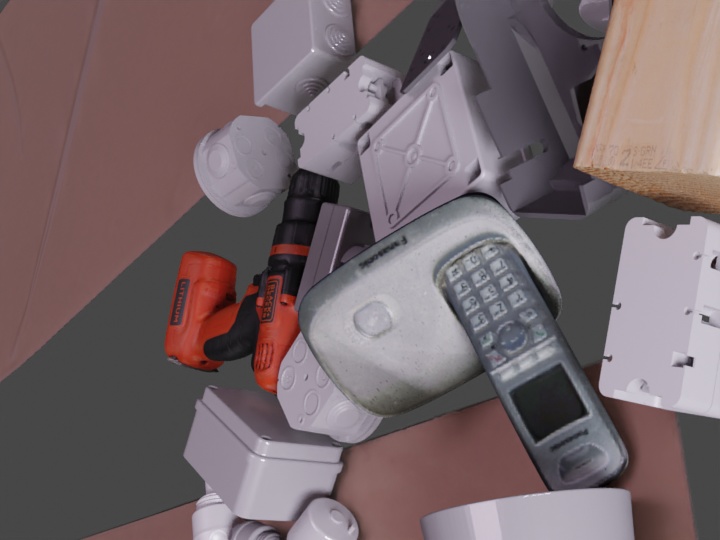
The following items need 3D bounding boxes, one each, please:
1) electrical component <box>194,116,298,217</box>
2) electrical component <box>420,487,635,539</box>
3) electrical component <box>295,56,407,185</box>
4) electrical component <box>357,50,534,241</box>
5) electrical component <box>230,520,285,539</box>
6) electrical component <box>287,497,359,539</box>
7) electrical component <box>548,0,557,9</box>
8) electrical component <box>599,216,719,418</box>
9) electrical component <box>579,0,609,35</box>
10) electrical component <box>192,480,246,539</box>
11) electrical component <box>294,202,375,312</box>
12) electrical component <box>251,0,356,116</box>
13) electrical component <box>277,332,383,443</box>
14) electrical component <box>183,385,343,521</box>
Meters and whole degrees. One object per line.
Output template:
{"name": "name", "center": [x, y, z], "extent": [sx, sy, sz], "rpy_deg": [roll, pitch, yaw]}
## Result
{"name": "electrical component", "center": [-0.097, -0.090, 0.915], "extent": [0.051, 0.080, 0.080], "rpy_deg": [-27, 56, 41]}
{"name": "electrical component", "center": [0.087, 0.149, 0.542], "extent": [0.108, 0.108, 0.060], "rpy_deg": [-28, 62, 47]}
{"name": "electrical component", "center": [0.001, -0.109, 0.805], "extent": [0.089, 0.056, 0.050], "rpy_deg": [-36, 50, 42]}
{"name": "electrical component", "center": [0.056, -0.068, 0.710], "extent": [0.109, 0.056, 0.108], "rpy_deg": [-41, 47, 39]}
{"name": "electrical component", "center": [-0.071, 0.208, 0.803], "extent": [0.061, 0.035, 0.035], "rpy_deg": [-3, 75, 52]}
{"name": "electrical component", "center": [-0.033, 0.194, 0.749], "extent": [0.078, 0.040, 0.040], "rpy_deg": [-55, 39, 26]}
{"name": "electrical component", "center": [0.104, -0.219, 0.706], "extent": [0.055, 0.050, 0.089], "rpy_deg": [-56, 39, 26]}
{"name": "electrical component", "center": [0.161, 0.024, 0.527], "extent": [0.050, 0.056, 0.089], "rpy_deg": [3, 80, 55]}
{"name": "electrical component", "center": [0.156, -0.172, 0.625], "extent": [0.040, 0.040, 0.078], "rpy_deg": [3, 67, 55]}
{"name": "electrical component", "center": [-0.113, 0.196, 0.858], "extent": [0.043, 0.043, 0.062], "rpy_deg": [-42, 45, 38]}
{"name": "electrical component", "center": [0.000, 0.000, 0.771], "extent": [0.076, 0.047, 0.083], "rpy_deg": [15, 90, 56]}
{"name": "electrical component", "center": [-0.048, -0.189, 0.910], "extent": [0.100, 0.048, 0.099], "rpy_deg": [-34, 51, 44]}
{"name": "electrical component", "center": [-0.018, 0.080, 0.762], "extent": [0.080, 0.051, 0.080], "rpy_deg": [-25, 57, 48]}
{"name": "electrical component", "center": [-0.072, 0.134, 0.795], "extent": [0.113, 0.078, 0.057], "rpy_deg": [29, 104, 55]}
